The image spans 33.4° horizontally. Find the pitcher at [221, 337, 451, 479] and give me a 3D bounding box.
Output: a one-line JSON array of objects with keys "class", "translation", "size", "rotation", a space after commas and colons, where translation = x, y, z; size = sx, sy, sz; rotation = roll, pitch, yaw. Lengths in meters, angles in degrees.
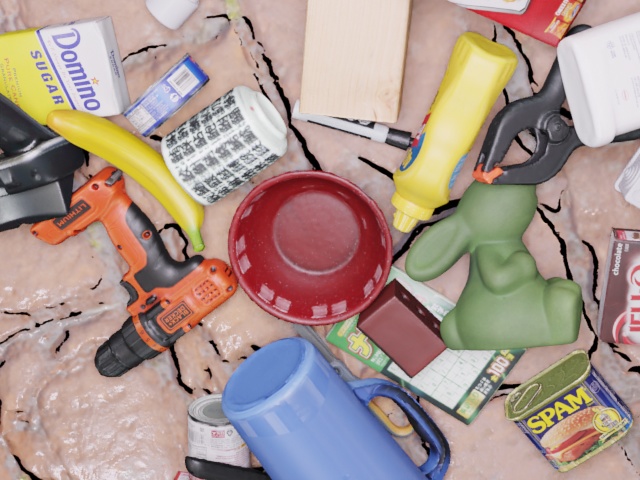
[{"class": "pitcher", "translation": [0.018, 0.208, 1.060], "size": [0.145, 0.149, 0.242], "rotation": [-21, 118, 29]}]

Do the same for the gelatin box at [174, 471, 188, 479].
[{"class": "gelatin box", "translation": [-0.122, 0.302, 1.188], "size": [0.089, 0.030, 0.073], "rotation": [7, 110, 5]}]

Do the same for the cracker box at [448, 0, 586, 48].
[{"class": "cracker box", "translation": [0.154, -0.268, 0.867], "size": [0.213, 0.072, 0.164], "rotation": [11, 118, -40]}]

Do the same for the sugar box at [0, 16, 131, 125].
[{"class": "sugar box", "translation": [-0.281, -0.158, 1.039], "size": [0.176, 0.048, 0.093], "rotation": [-7, 109, 12]}]

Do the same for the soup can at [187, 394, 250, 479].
[{"class": "soup can", "translation": [-0.107, 0.224, 1.139], "size": [0.068, 0.068, 0.102], "rotation": [3, 110, 7]}]

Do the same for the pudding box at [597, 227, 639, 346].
[{"class": "pudding box", "translation": [0.320, 0.048, 1.032], "size": [0.090, 0.039, 0.113], "rotation": [4, 110, 7]}]

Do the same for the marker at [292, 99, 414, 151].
[{"class": "marker", "translation": [0.033, -0.110, 1.026], "size": [0.121, 0.020, 0.020], "rotation": [17, 111, 2]}]

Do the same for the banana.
[{"class": "banana", "translation": [-0.178, -0.071, 1.035], "size": [0.037, 0.069, 0.197], "rotation": [-43, 113, 16]}]

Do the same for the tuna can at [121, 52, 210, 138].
[{"class": "tuna can", "translation": [-0.145, -0.136, 1.006], "size": [0.086, 0.086, 0.033], "rotation": [-38, 103, 18]}]

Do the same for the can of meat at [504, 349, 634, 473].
[{"class": "can of meat", "translation": [0.252, 0.174, 1.078], "size": [0.102, 0.057, 0.084], "rotation": [-37, 104, 18]}]

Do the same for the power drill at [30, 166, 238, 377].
[{"class": "power drill", "translation": [-0.205, 0.034, 1.092], "size": [0.184, 0.057, 0.187], "rotation": [-37, 104, 14]}]

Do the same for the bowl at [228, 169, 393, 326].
[{"class": "bowl", "translation": [-0.007, 0.001, 1.052], "size": [0.162, 0.055, 0.162], "rotation": [3, 110, 7]}]

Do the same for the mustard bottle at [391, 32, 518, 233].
[{"class": "mustard bottle", "translation": [0.115, -0.092, 0.980], "size": [0.058, 0.096, 0.192], "rotation": [24, 111, 0]}]

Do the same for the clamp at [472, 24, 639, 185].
[{"class": "clamp", "translation": [0.218, -0.099, 0.972], "size": [0.171, 0.039, 0.120], "rotation": [-45, 97, -3]}]

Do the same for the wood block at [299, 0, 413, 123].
[{"class": "wood block", "translation": [0.038, -0.219, 0.950], "size": [0.091, 0.090, 0.206], "rotation": [7, 111, 5]}]

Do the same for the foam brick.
[{"class": "foam brick", "translation": [0.082, 0.086, 1.056], "size": [0.078, 0.053, 0.051], "rotation": [43, 107, -9]}]

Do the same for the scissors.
[{"class": "scissors", "translation": [0.010, 0.152, 1.117], "size": [0.201, 0.016, 0.096], "rotation": [37, 114, -11]}]

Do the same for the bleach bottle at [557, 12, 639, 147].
[{"class": "bleach bottle", "translation": [0.340, -0.163, 0.923], "size": [0.251, 0.068, 0.102], "rotation": [-16, 96, -2]}]

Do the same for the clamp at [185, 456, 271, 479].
[{"class": "clamp", "translation": [-0.048, 0.253, 1.120], "size": [0.036, 0.164, 0.210], "rotation": [13, 129, 51]}]
